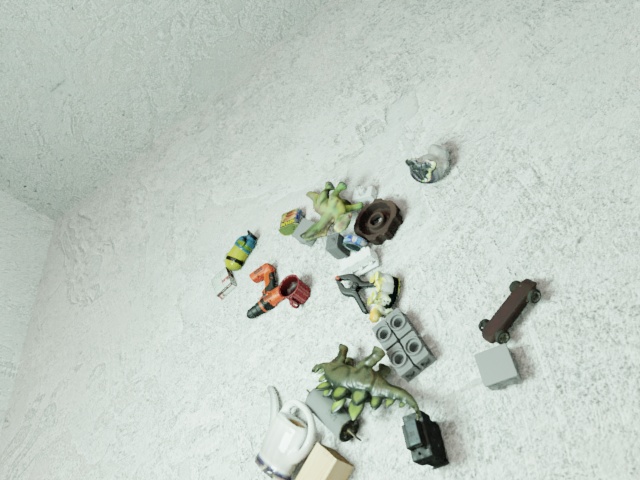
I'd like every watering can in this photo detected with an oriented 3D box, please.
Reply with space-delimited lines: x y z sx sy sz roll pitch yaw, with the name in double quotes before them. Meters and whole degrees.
"watering can" -0.119 0.582 1.555 0.348 0.103 0.226 7 68 61

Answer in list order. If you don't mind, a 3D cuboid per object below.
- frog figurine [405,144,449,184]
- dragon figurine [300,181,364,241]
"frog figurine" 0.393 -0.269 1.814 0.136 0.122 0.162 -11 16 45
"dragon figurine" 0.006 -0.097 1.936 0.246 0.120 0.410 -48 27 -23
